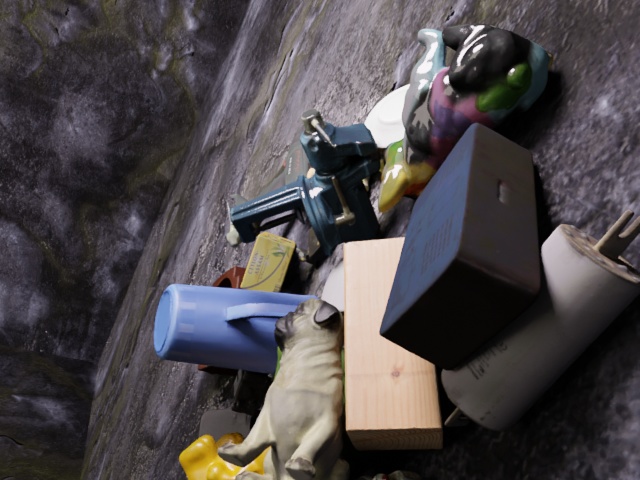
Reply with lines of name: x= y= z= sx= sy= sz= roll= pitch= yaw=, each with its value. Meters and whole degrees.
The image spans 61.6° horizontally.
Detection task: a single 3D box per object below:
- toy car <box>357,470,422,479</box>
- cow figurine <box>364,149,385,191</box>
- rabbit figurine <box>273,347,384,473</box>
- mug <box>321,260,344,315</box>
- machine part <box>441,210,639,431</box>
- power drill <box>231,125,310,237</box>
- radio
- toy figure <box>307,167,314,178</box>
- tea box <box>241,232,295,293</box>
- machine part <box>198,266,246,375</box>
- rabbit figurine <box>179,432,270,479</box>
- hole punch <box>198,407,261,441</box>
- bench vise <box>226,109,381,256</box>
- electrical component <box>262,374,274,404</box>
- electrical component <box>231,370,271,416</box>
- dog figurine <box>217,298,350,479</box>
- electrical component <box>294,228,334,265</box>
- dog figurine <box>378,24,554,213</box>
toy car: x=0.047 y=0.314 z=0.555 sx=0.201 sy=0.073 sz=0.056 roll=-62 pitch=23 yaw=21
cow figurine: x=0.052 y=-0.123 z=0.850 sx=0.167 sy=0.068 sz=0.098 roll=-37 pitch=36 yaw=46
rabbit figurine: x=0.013 y=0.214 z=0.650 sx=0.170 sy=0.121 sz=0.159 roll=16 pitch=81 yaw=51
mug: x=0.037 y=0.085 z=0.736 sx=0.109 sy=0.081 sz=0.107 roll=-45 pitch=25 yaw=42
machine part: x=0.177 y=0.075 z=0.444 sx=0.243 sy=0.079 sz=0.079 roll=-58 pitch=28 yaw=25
power drill: x=-0.080 y=-0.113 z=1.066 sx=0.207 sy=0.086 sz=0.232 roll=-32 pitch=37 yaw=17
radio: x=0.131 y=-0.001 z=0.499 sx=0.131 sy=0.073 sz=0.230 roll=-59 pitch=3 yaw=40
toy figure: x=0.011 y=-0.129 z=0.947 sx=0.064 sy=0.058 sz=0.154 roll=56 pitch=-138 yaw=-63
tea box: x=-0.090 y=0.042 z=0.967 sx=0.169 sy=0.068 sz=0.098 roll=-153 pitch=82 yaw=-88
machine part: x=-0.176 y=0.169 z=1.105 sx=0.201 sy=0.087 sz=0.201 roll=-33 pitch=45 yaw=52
rabbit figurine: x=-0.098 y=0.332 z=0.781 sx=0.173 sy=0.121 sz=0.162 roll=-35 pitch=51 yaw=7
hole punch: x=-0.140 y=0.352 z=0.927 sx=0.116 sy=0.092 sz=0.142 roll=-15 pitch=53 yaw=27
bench vise: x=-0.026 y=-0.057 z=0.734 sx=0.241 sy=0.223 sz=0.129 roll=-20 pitch=47 yaw=7
electrical component: x=-0.100 y=0.251 z=0.965 sx=0.063 sy=0.021 sz=0.094 roll=-68 pitch=25 yaw=10
electrical component: x=-0.114 y=0.230 z=0.893 sx=0.119 sy=0.048 sz=0.074 roll=-120 pitch=50 yaw=-74
dog figurine: x=-0.005 y=0.179 z=0.580 sx=0.172 sy=0.121 sz=0.190 roll=81 pitch=-155 yaw=-44
electrical component: x=-0.003 y=-0.003 z=0.908 sx=0.102 sy=0.045 sz=0.078 roll=-45 pitch=37 yaw=46
dog figurine: x=0.146 y=-0.119 z=0.616 sx=0.192 sy=0.108 sz=0.219 roll=37 pitch=112 yaw=61
